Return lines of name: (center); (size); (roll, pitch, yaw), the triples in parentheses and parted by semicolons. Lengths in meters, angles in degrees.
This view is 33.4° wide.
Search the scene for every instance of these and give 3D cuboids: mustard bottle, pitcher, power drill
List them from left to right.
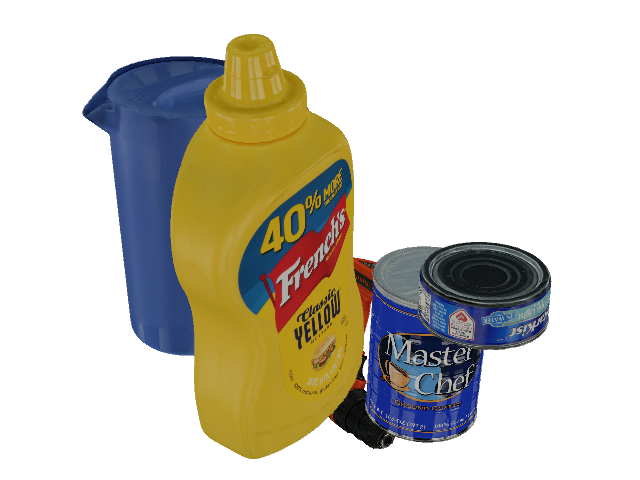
pitcher: (-0.102, -0.027, 0.917); (0.149, 0.243, 0.144); (17, 33, 23)
mustard bottle: (-0.022, 0.000, 0.466); (0.058, 0.192, 0.096); (23, 45, 32)
power drill: (0.049, 0.127, 1.244); (0.057, 0.188, 0.185); (13, 14, -41)

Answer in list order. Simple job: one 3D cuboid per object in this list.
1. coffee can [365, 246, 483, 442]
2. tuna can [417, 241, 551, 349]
coffee can: (0.093, 0.090, 0.938); (0.103, 0.140, 0.103); (1, 28, -1)
tuna can: (0.107, 0.034, 0.695); (0.086, 0.034, 0.086); (-1, 28, 0)
